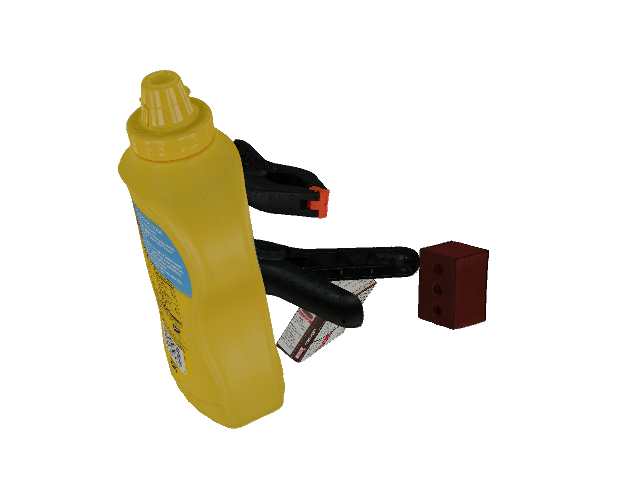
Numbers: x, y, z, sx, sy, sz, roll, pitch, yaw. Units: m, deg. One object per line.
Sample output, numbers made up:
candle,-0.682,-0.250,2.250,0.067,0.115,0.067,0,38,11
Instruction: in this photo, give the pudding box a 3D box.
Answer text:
pudding box,0.008,0.085,1.246,0.039,0.090,0.113,39,33,14

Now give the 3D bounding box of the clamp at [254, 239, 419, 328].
clamp,-0.036,0.026,0.841,0.210,0.036,0.164,6,14,13

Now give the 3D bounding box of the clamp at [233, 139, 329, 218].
clamp,-0.070,-0.056,1.033,0.120,0.039,0.172,-25,34,-36

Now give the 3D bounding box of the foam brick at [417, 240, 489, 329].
foam brick,0.136,0.045,1.093,0.051,0.078,0.053,-14,20,-39

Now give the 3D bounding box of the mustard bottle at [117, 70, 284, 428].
mustard bottle,-0.064,0.001,0.548,0.058,0.191,0.096,-21,40,-17
